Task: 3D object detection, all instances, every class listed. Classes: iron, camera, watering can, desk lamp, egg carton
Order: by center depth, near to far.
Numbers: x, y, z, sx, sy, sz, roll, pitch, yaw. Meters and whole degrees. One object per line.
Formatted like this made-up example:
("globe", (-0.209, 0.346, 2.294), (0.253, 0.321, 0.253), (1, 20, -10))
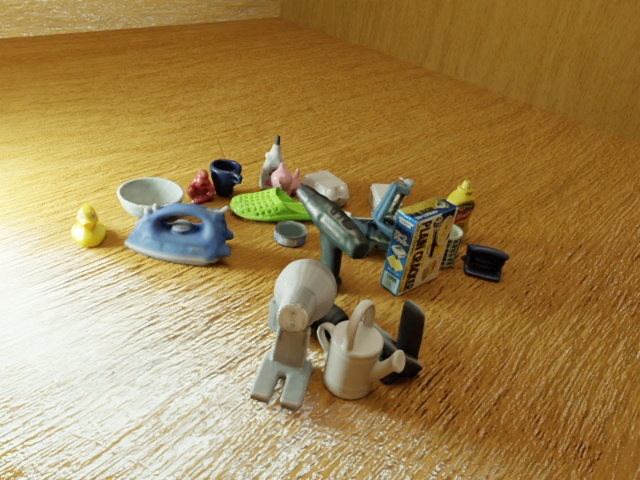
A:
("desk lamp", (-0.045, 0.166, 1.066), (0.118, 0.213, 0.203), (12, 32, 4))
("watering can", (0.075, 0.198, 1.069), (0.172, 0.194, 0.101), (13, 32, 5))
("camera", (-0.016, 0.149, 1.208), (0.136, 0.101, 0.143), (32, 38, 31))
("iron", (-0.335, -0.031, 1.364), (0.258, 0.141, 0.118), (6, 32, -7))
("egg carton", (0.015, -0.154, 1.728), (0.107, 0.069, 0.149), (-17, 41, -36))

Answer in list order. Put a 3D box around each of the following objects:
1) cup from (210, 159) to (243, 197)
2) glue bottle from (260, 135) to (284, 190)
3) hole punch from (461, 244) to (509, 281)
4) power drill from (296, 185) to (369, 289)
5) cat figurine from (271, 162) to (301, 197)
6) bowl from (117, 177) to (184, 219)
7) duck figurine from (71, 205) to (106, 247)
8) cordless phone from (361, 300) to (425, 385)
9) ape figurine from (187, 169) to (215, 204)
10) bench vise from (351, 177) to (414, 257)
("cup", (-0.264, -0.169, 1.647), (0.117, 0.095, 0.092), (33, 38, 32))
("glue bottle", (-0.135, -0.232, 1.710), (0.078, 0.173, 0.037), (-3, 34, -20))
("hole punch", (0.437, 0.042, 1.518), (0.108, 0.091, 0.101), (14, 32, 6))
("power drill", (0.012, 0.005, 1.343), (0.076, 0.208, 0.228), (-21, 43, -40))
("cat figurine", (-0.100, -0.174, 1.681), (0.067, 0.118, 0.128), (28, 36, 27))
("bowl", (-0.441, -0.097, 1.501), (0.167, 0.075, 0.167), (7, 32, -4))
("duck figurine", (-0.556, -0.045, 1.374), (0.078, 0.086, 0.104), (-4, 34, -21))
("cordless phone", (0.147, 0.176, 1.133), (0.094, 0.185, 0.147), (-18, 42, -37))
("ape figurine", (-0.333, -0.154, 1.607), (0.078, 0.092, 0.076), (5, 32, -8))
("bench vise", (0.159, -0.053, 1.466), (0.208, 0.220, 0.121), (-11, 37, -30))
